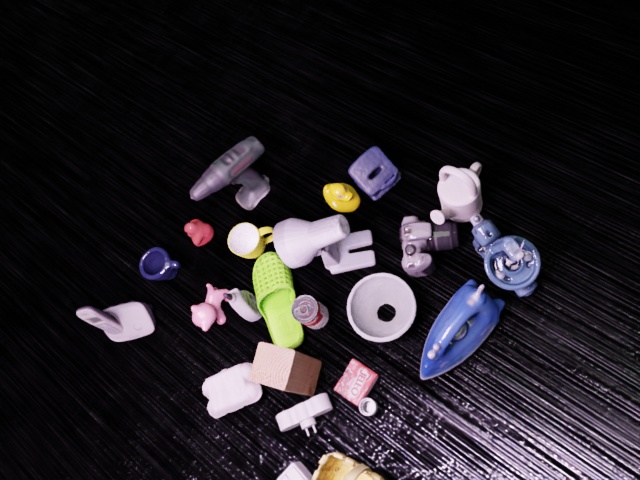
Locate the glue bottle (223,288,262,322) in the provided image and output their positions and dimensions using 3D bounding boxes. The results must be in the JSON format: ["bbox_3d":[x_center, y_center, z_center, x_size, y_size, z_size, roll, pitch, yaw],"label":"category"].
[{"bbox_3d":[-0.202,0.155,1.443,0.037,0.173,0.078,-28,66,7],"label":"glue bottle"}]

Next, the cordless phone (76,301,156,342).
[{"bbox_3d":[-0.541,0.207,1.527,0.147,0.185,0.094,-18,68,11],"label":"cordless phone"}]

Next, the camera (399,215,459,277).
[{"bbox_3d":[0.265,0.006,1.385,0.136,0.101,0.143,-6,71,16],"label":"camera"}]

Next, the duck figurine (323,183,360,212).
[{"bbox_3d":[0.050,-0.123,1.504,0.104,0.086,0.077,29,83,24],"label":"duck figurine"}]

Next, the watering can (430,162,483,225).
[{"bbox_3d":[0.327,-0.112,1.353,0.100,0.194,0.173,10,76,21],"label":"watering can"}]

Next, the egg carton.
[{"bbox_3d":[-0.219,0.374,1.432,0.150,0.069,0.107,-26,66,8],"label":"egg carton"}]

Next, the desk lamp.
[{"bbox_3d":[0.013,0.005,1.403,0.203,0.214,0.118,-13,69,13],"label":"desk lamp"}]

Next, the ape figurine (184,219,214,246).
[{"bbox_3d":[-0.344,-0.026,1.593,0.076,0.092,0.078,0,72,18],"label":"ape figurine"}]

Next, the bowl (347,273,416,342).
[{"bbox_3d":[0.153,0.168,1.381,0.167,0.075,0.167,-5,71,16],"label":"bowl"}]

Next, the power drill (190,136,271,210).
[{"bbox_3d":[-0.223,-0.162,1.536,0.075,0.209,0.230,40,87,25],"label":"power drill"}]

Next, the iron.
[{"bbox_3d":[0.300,0.206,1.284,0.118,0.142,0.258,36,86,25],"label":"iron"}]

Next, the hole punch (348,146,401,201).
[{"bbox_3d":[0.144,-0.174,1.489,0.108,0.091,0.101,-43,65,0],"label":"hole punch"}]

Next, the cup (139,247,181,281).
[{"bbox_3d":[-0.424,0.075,1.584,0.117,0.095,0.092,-1,72,18],"label":"cup"}]

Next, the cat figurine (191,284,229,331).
[{"bbox_3d":[-0.292,0.177,1.495,0.067,0.118,0.128,4,74,19],"label":"cat figurine"}]

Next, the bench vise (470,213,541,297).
[{"bbox_3d":[0.395,0.025,1.271,0.207,0.220,0.121,37,86,25],"label":"bench vise"}]
